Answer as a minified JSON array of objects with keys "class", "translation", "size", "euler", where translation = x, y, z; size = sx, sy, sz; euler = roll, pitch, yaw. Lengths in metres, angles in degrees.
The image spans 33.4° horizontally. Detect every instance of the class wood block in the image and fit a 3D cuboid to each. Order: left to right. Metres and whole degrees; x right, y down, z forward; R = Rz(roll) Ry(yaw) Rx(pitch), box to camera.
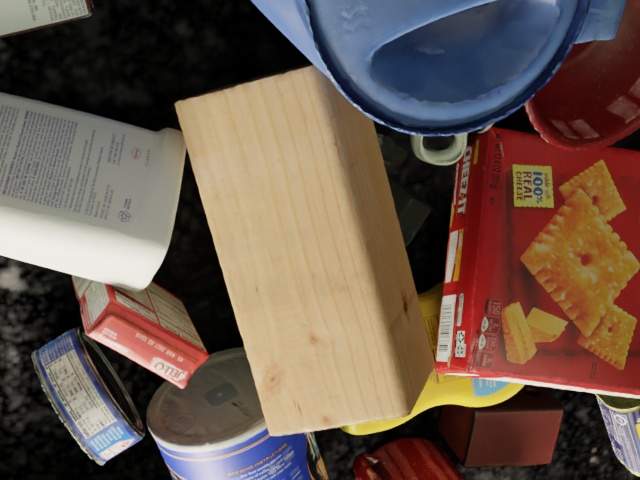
[{"class":"wood block","translation":[-0.004,0.001,0.642],"size":[0.090,0.090,0.206],"euler":[-12,100,19]}]

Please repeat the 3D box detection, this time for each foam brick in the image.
[{"class":"foam brick","translation":[0.138,0.138,0.818],"size":[0.078,0.053,0.051],"euler":[1,112,-20]}]

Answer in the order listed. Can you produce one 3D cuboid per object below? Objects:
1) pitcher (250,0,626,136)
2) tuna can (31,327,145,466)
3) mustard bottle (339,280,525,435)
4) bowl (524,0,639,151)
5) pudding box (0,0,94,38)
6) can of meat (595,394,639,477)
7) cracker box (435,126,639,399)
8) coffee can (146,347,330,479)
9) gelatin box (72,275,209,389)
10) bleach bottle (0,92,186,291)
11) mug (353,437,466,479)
[{"class":"pitcher","translation":[0.031,-0.148,0.548],"size":[0.145,0.243,0.149],"euler":[-37,119,-1]},{"class":"tuna can","translation":[-0.147,0.099,0.684],"size":[0.033,0.086,0.086],"euler":[-32,119,-6]},{"class":"mustard bottle","translation":[0.098,0.074,0.768],"size":[0.191,0.058,0.096],"euler":[-10,85,-16]},{"class":"bowl","translation":[0.173,-0.139,0.670],"size":[0.161,0.055,0.162],"euler":[-19,129,-25]},{"class":"pudding box","translation":[-0.191,-0.156,0.586],"size":[0.113,0.039,0.090],"euler":[-17,116,-14]},{"class":"can of meat","translation":[0.277,0.132,0.862],"size":[0.102,0.057,0.084],"euler":[-28,121,-6]},{"class":"cracker box","translation":[0.195,0.023,0.724],"size":[0.213,0.072,0.164],"euler":[8,83,-10]},{"class":"coffee can","translation":[-0.048,0.160,0.735],"size":[0.102,0.103,0.140],"euler":[-22,118,-9]},{"class":"gelatin box","translation":[-0.115,0.048,0.671],"size":[0.073,0.089,0.030],"euler":[35,97,-28]},{"class":"bleach bottle","translation":[-0.206,-0.050,0.603],"size":[0.250,0.102,0.068],"euler":[17,142,-18]},{"class":"mug","translation":[0.067,0.197,0.803],"size":[0.117,0.081,0.093],"euler":[36,97,-28]}]
